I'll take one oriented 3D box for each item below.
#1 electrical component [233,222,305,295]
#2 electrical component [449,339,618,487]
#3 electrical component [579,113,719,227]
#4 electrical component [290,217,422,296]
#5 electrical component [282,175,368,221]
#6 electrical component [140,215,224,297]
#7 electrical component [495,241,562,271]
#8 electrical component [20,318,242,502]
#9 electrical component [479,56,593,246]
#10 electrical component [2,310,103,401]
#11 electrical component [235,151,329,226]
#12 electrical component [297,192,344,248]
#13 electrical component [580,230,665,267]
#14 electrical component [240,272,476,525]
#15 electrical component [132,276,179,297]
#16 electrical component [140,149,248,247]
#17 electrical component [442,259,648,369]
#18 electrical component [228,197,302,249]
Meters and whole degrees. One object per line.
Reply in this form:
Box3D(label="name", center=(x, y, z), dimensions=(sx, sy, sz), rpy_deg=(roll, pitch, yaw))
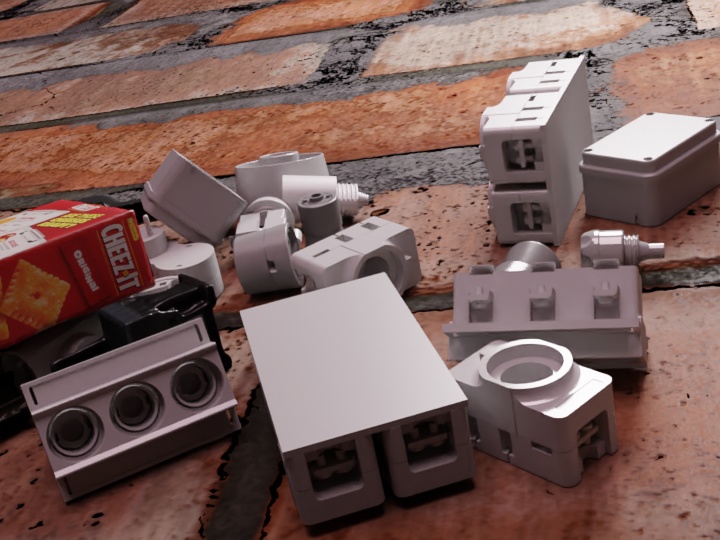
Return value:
Box3D(label="electrical component", center=(-0.076, -0.008, 0.900), dimensions=(0.047, 0.055, 0.055), rpy_deg=(-12, 24, 7))
Box3D(label="electrical component", center=(0.100, 0.079, 0.634), dimensions=(0.050, 0.055, 0.089), rpy_deg=(-29, 30, -33))
Box3D(label="electrical component", center=(0.251, -0.089, 0.925), dimensions=(0.113, 0.057, 0.078), rpy_deg=(-30, 30, -35))
Box3D(label="electrical component", center=(0.000, 0.000, 0.852), dimensions=(0.089, 0.050, 0.056), rpy_deg=(-26, 28, -28))
Box3D(label="electrical component", center=(-0.033, -0.067, 1.014), dimensions=(0.081, 0.043, 0.043), rpy_deg=(1, 24, -4))
Box3D(label="electrical component", center=(-0.184, -0.015, 0.936), dimensions=(0.138, 0.073, 0.052), rpy_deg=(7, 30, 34))
Box3D(label="electrical component", center=(0.118, 0.010, 0.786), dimensions=(0.045, 0.045, 0.055), rpy_deg=(4, 29, 30))
Box3D(label="electrical component", center=(-0.151, 0.089, 0.708), dimensions=(0.121, 0.078, 0.063), rpy_deg=(-21, 4, -20))
Box3D(label="electrical component", center=(0.158, -0.108, 0.949), dimensions=(0.060, 0.105, 0.186), rpy_deg=(-1, 27, 23))
Box3D(label="electrical component", center=(-0.215, 0.065, 0.814), dimensions=(0.079, 0.044, 0.077), rpy_deg=(8, 31, 37))
Box3D(label="electrical component", center=(-0.077, -0.084, 1.079), dimensions=(0.099, 0.064, 0.099), rpy_deg=(-8, 11, 2))
Box3D(label="electrical component", center=(-0.031, -0.034, 0.920), dimensions=(0.044, 0.065, 0.044), rpy_deg=(-10, 25, 4))
Box3D(label="electrical component", center=(0.199, -0.014, 0.814), dimensions=(0.061, 0.035, 0.035), rpy_deg=(-2, 26, 15))
Box3D(label="electrical component", center=(-0.007, 0.076, 0.680), dimensions=(0.105, 0.060, 0.186), rpy_deg=(-15, 25, -8))
Box3D(label="electrical component", center=(-0.150, 0.038, 0.840), dimensions=(0.055, 0.047, 0.055), rpy_deg=(-9, 25, 4))
Box3D(label="electrical component", center=(-0.156, -0.064, 0.990), dimensions=(0.057, 0.078, 0.113), rpy_deg=(-55, 17, 0))
Box3D(label="electrical component", center=(0.123, 0.031, 0.703), dimensions=(0.121, 0.063, 0.079), rpy_deg=(-3, -15, 18))
Box3D(label="electrical component", center=(-0.084, -0.035, 0.971), dimensions=(0.066, 0.048, 0.055), rpy_deg=(-9, 32, 6))
